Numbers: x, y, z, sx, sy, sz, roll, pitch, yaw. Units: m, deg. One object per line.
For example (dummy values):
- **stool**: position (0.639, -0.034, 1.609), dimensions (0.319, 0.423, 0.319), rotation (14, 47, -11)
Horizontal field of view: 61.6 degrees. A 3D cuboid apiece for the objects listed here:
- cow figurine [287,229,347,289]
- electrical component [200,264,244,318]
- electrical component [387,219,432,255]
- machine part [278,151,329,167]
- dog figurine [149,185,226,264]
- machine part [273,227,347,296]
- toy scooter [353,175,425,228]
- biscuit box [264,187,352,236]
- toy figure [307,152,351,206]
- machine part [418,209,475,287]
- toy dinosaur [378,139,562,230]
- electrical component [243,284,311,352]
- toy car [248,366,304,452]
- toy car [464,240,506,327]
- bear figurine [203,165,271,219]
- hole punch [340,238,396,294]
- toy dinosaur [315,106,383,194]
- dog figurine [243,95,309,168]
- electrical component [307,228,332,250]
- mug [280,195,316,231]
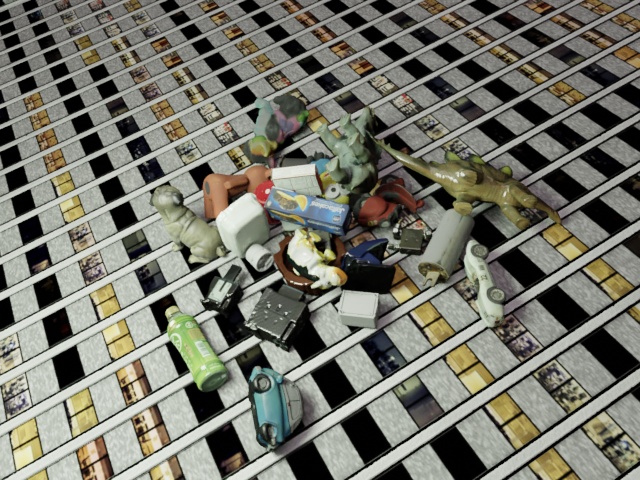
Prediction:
- **cow figurine**: position (-0.013, 0.060, 1.192), dimensions (0.098, 0.068, 0.167), rotation (-55, 51, 21)
- **electrical component**: position (-0.224, 0.118, 1.281), dimensions (0.075, 0.047, 0.119), rotation (13, 57, 20)
- **electrical component**: position (0.218, -0.007, 1.290), dimensions (0.102, 0.045, 0.078), rotation (11, 55, 18)
- **machine part**: position (-0.045, -0.210, 1.500), dimensions (0.139, 0.039, 0.084), rotation (1, 62, 9)
- **dog figurine**: position (-0.322, -0.041, 1.330), dimensions (0.173, 0.190, 0.121), rotation (13, 57, 18)
- **machine part**: position (-0.020, 0.048, 1.290), dimensions (0.179, 0.056, 0.179), rotation (-5, 52, 7)
- **toy scooter**: position (0.178, -0.087, 1.341), dimensions (0.135, 0.075, 0.184), rotation (29, 59, 29)
- **biscuit box**: position (-0.027, -0.067, 1.271), dimensions (0.203, 0.062, 0.059), rotation (14, 68, 17)
- **toy figure**: position (0.024, -0.149, 1.405), dimensions (0.082, 0.089, 0.180), rotation (-32, 53, 3)
- **machine part**: position (0.293, 0.012, 1.243), dimensions (0.079, 0.079, 0.243), rotation (19, 60, 23)
- **toy dinosaur**: position (0.355, -0.139, 1.280), dimensions (0.472, 0.105, 0.199), rotation (22, 28, -1)
- **electrical component**: position (-0.090, 0.168, 1.212), dimensions (0.115, 0.058, 0.134), rotation (19, 60, 21)
- **toy car**: position (-0.084, 0.327, 1.066), dimensions (0.103, 0.109, 0.162), rotation (-8, 59, -18)
- **toy car**: position (0.356, 0.091, 1.171), dimensions (0.056, 0.073, 0.202), rotation (-11, 52, 2)
- **bear figurine**: position (-0.211, -0.131, 1.441), dimensions (0.196, 0.131, 0.120), rotation (-10, 8, -33)
- **hole punch**: position (0.104, 0.058, 1.215), dimensions (0.116, 0.142, 0.092), rotation (2, 55, -5)
- **toy dinosaur**: position (0.093, -0.190, 1.341), dimensions (0.131, 0.192, 0.405), rotation (-30, 38, 26)
- **dog figurine**: position (-0.123, -0.301, 1.543), dimensions (0.192, 0.108, 0.219), rotation (-5, 57, 4)
- **electrical component**: position (-0.003, -0.004, 1.278), dimensions (0.063, 0.021, 0.094), rotation (-11, 49, 1)
- **mug**: position (-0.047, -0.058, 1.354), dimensions (0.107, 0.080, 0.110), rotation (-19, 28, 3)
